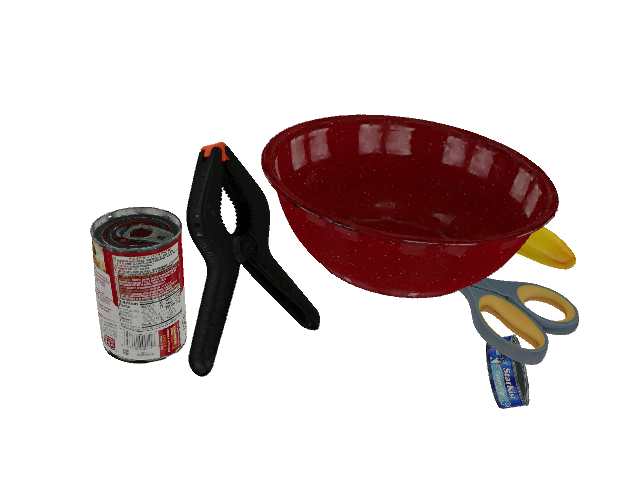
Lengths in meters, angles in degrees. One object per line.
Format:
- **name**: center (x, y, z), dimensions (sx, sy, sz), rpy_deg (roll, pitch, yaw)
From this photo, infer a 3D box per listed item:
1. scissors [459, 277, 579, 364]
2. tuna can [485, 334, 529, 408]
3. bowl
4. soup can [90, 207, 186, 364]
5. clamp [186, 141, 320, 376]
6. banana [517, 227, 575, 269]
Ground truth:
- **scissors**: center (0.131, 0.028, 0.871), dimensions (0.096, 0.016, 0.202), rpy_deg (-10, 40, -25)
- **tuna can**: center (0.224, 0.157, 1.276), dimensions (0.034, 0.086, 0.086), rpy_deg (-12, -4, 17)
- **bowl**: center (0.045, -0.014, 0.588), dimensions (0.162, 0.055, 0.162), rpy_deg (6, 27, -3)
- **soup can**: center (-0.137, 0.035, 0.817), dimensions (0.068, 0.102, 0.068), rpy_deg (0, 28, 0)
- **clamp**: center (-0.071, 0.011, 1.014), dimensions (0.036, 0.210, 0.164), rpy_deg (-8, 0, 43)
- **banana**: center (0.153, -0.008, 1.043), dimensions (0.198, 0.037, 0.069), rpy_deg (8, 47, 18)
